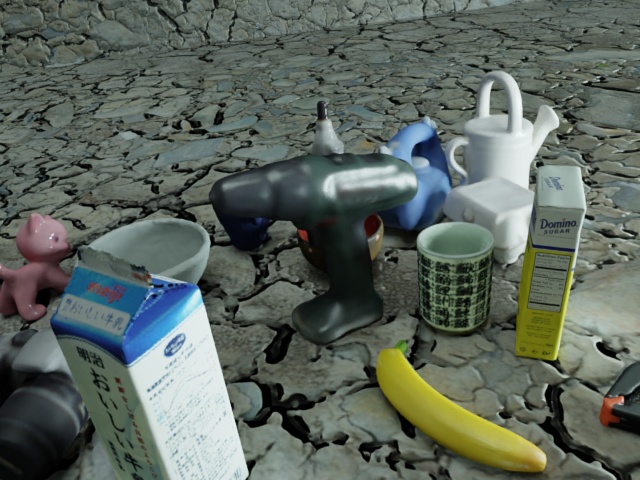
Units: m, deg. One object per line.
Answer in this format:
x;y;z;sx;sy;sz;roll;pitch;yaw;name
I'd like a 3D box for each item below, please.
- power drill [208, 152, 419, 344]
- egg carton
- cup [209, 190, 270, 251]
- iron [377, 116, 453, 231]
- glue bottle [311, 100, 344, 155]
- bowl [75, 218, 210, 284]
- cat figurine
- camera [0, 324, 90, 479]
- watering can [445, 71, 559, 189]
0.006;0.002;0.619;0.230;0.209;0.075;-22;33;-24;power drill
0.239;-0.031;0.772;0.107;0.069;0.150;-17;31;-18;egg carton
-0.100;-0.029;0.810;0.092;0.095;0.117;-17;31;-18;cup
0.141;-0.115;0.865;0.118;0.142;0.259;10;34;27;iron
0.012;-0.129;0.883;0.037;0.173;0.077;-28;36;-33;glue bottle
-0.217;0.041;0.731;0.167;0.075;0.167;-5;30;3;bowl
-0.375;0.023;0.752;0.067;0.118;0.128;4;31;18;cat figurine
-0.267;0.145;0.533;0.143;0.101;0.137;0;30;11;camera
0.271;-0.157;0.859;0.173;0.194;0.100;-26;35;-30;watering can
